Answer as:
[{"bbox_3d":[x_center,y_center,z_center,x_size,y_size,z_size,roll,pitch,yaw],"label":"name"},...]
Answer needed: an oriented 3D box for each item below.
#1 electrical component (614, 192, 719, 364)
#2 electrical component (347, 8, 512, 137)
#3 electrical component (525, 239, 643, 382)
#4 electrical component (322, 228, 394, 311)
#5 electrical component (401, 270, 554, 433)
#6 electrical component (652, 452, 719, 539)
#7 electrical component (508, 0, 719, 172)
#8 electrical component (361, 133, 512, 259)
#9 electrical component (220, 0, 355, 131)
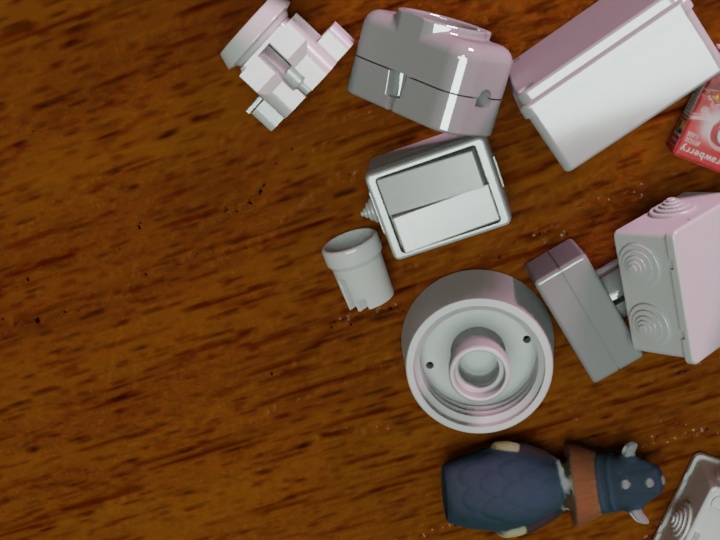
[{"bbox_3d":[0.212,0.001,0.691,0.048,0.100,0.099,7,116,50],"label":"electrical component"},{"bbox_3d":[0.043,-0.125,0.663,0.095,0.054,0.059,31,114,39],"label":"electrical component"},{"bbox_3d":[0.166,0.017,0.723,0.076,0.047,0.083,-31,103,8],"label":"electrical component"},{"bbox_3d":[0.000,0.000,0.736,0.040,0.040,0.046,-17,110,10],"label":"electrical component"},{"bbox_3d":[0.081,0.060,0.737,0.108,0.060,0.108,1,108,4],"label":"electrical component"},{"bbox_3d":[0.269,0.191,0.770,0.100,0.048,0.099,19,108,-2],"label":"electrical component"},{"bbox_3d":[0.149,-0.121,0.648,0.109,0.108,0.056,-34,105,14],"label":"electrical component"},{"bbox_3d":[0.045,-0.049,0.704,0.096,0.061,0.061,-18,106,10],"label":"electrical component"},{"bbox_3d":[-0.051,-0.137,0.686,0.057,0.058,0.078,42,107,-12],"label":"electrical component"}]
